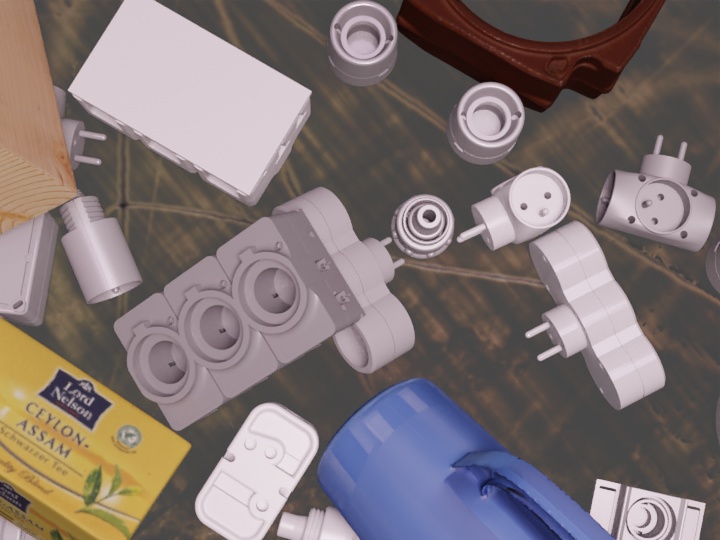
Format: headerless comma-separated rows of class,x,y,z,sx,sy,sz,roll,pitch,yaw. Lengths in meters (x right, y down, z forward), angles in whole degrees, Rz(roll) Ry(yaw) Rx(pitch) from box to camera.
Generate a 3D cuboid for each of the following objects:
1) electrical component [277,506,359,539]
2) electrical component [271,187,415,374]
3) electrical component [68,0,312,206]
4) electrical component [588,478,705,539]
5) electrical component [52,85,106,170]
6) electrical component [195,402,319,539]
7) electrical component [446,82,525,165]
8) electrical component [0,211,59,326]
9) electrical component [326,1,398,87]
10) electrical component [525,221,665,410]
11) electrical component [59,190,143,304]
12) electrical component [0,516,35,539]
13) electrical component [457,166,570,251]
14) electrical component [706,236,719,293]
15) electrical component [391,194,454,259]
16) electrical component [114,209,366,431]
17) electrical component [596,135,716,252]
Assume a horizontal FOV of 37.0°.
electrical component,-0.028,0.191,0.773,0.062,0.043,0.043,15,84,2
electrical component,0.000,0.000,0.791,0.074,0.052,0.138,-29,85,-29
electrical component,-0.122,-0.124,0.793,0.150,0.061,0.089,30,84,1
electrical component,0.192,0.216,0.768,0.079,0.063,0.121,13,84,0
electrical component,-0.229,-0.096,0.796,0.079,0.043,0.077,10,84,-1
electrical component,-0.072,0.143,0.769,0.054,0.059,0.095,32,84,2
electrical component,0.095,-0.111,0.806,0.055,0.047,0.055,0,84,-2
electrical component,-0.258,-0.011,0.781,0.062,0.061,0.096,6,76,-1
electrical component,0.002,-0.171,0.810,0.055,0.047,0.055,0,84,-2
electrical component,0.158,0.040,0.790,0.074,0.052,0.138,-27,85,-4
electrical component,-0.195,-0.021,0.790,0.043,0.043,0.081,-23,85,-4
electrical component,-0.258,0.189,0.769,0.046,0.040,0.040,1,84,4
electrical component,0.107,-0.039,0.784,0.079,0.077,0.044,-25,86,-4
electrical component,0.293,-0.006,0.802,0.055,0.047,0.055,0,84,-2
electrical component,0.048,-0.035,0.789,0.048,0.062,0.048,0,84,-2
electrical component,-0.087,0.036,0.747,0.150,0.062,0.089,-33,86,22
electrical component,0.226,-0.062,0.807,0.077,0.044,0.079,16,84,0
